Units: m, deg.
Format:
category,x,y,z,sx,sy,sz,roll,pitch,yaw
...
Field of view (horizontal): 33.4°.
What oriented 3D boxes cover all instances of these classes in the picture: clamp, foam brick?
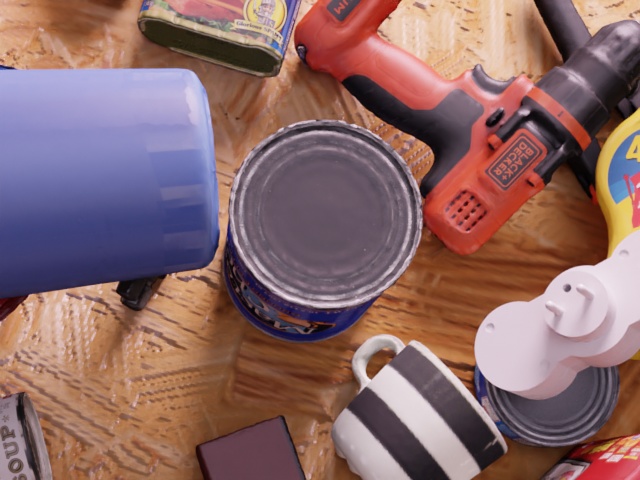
category,x,y,z,sx,sy,sz,roll,pitch,yaw
clamp,0.205,-0.111,0.717,0.120,0.039,0.171,-4,84,3
foam brick,-0.040,0.136,0.619,0.053,0.078,0.051,-19,79,-12

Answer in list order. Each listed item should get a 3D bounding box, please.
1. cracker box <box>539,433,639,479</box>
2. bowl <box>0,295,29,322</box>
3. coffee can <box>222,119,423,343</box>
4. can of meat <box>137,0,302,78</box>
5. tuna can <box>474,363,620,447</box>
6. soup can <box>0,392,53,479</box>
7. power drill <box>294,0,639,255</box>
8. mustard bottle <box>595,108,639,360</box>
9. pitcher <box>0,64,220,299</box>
category,x,y,z,sx,sy,sz,roll,pitch,yaw
cracker box,0.115,0.198,0.577,0.213,0.164,0.072,-40,83,-13
bowl,-0.234,-0.011,0.641,0.162,0.055,0.162,1,78,-6
coffee can,-0.004,0.001,0.619,0.102,0.140,0.103,1,77,-6
can of meat,-0.060,-0.162,0.693,0.102,0.057,0.084,16,79,-2
tuna can,0.141,0.087,0.670,0.086,0.034,0.086,1,78,-6
soup can,-0.210,0.132,0.607,0.102,0.068,0.068,-15,80,-10
power drill,0.091,-0.112,0.679,0.188,0.057,0.184,44,93,7
mustard bottle,0.218,-0.024,0.653,0.096,0.058,0.191,-1,74,18
pitcher,-0.180,-0.036,0.562,0.242,0.145,0.149,-5,89,-9
